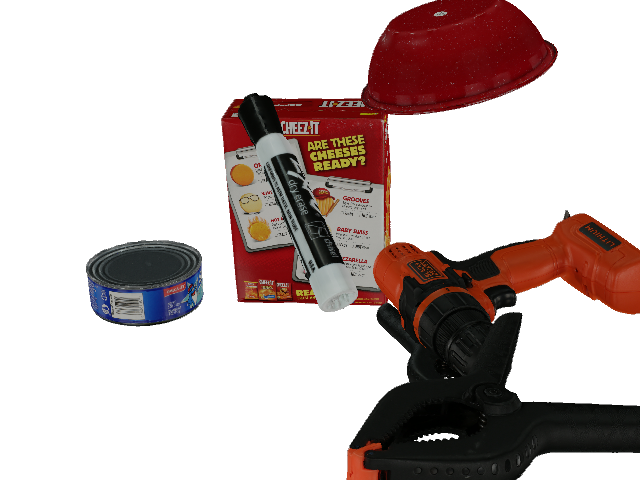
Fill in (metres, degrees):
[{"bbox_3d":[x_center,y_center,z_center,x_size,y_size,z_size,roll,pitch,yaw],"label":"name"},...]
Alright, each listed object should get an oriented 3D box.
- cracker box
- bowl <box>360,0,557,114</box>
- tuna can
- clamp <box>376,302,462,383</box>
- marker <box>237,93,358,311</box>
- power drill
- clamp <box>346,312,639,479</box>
[{"bbox_3d":[-0.010,-0.039,1.114,0.164,0.214,0.072,1,27,8],"label":"cracker box"},{"bbox_3d":[0.104,-0.157,0.857,0.162,0.055,0.162,-14,24,6],"label":"bowl"},{"bbox_3d":[-0.131,0.031,0.799,0.086,0.034,0.086,-1,23,0],"label":"tuna can"},{"bbox_3d":[0.133,0.115,1.072,0.120,0.039,0.171,-7,35,-9],"label":"clamp"},{"bbox_3d":[-0.013,-0.022,0.508,0.020,0.121,0.020,-19,-27,-10],"label":"marker"},{"bbox_3d":[0.152,0.039,0.813,0.187,0.057,0.185,-10,28,-16],"label":"power drill"},{"bbox_3d":[0.097,0.099,0.627,0.209,0.036,0.165,-11,25,-26],"label":"clamp"}]
